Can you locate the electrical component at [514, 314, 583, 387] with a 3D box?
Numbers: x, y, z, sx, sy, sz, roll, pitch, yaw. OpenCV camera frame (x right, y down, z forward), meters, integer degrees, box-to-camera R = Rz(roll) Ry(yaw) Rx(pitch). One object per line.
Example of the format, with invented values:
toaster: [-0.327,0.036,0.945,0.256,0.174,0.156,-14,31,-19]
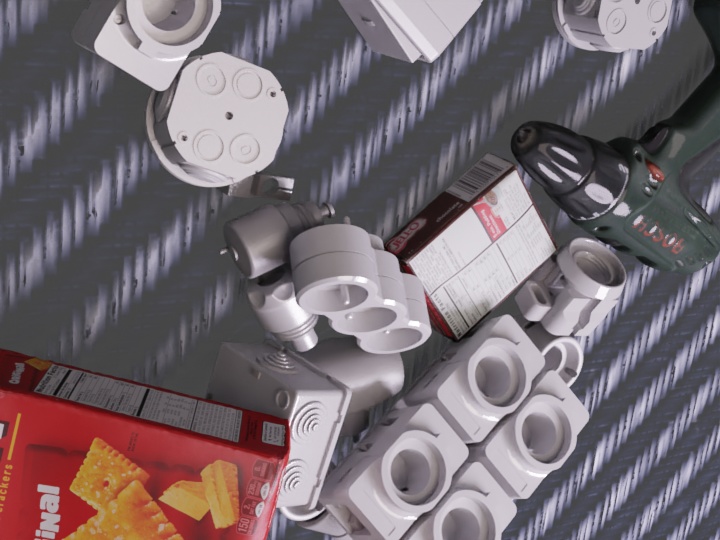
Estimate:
electrical component: [0.144,0.068,0.856,0.055,0.047,0.055,-12,114,-27]

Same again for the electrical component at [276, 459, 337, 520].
electrical component: [-0.048,0.146,0.769,0.055,0.047,0.055,-13,115,-29]

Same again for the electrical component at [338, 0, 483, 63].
electrical component: [0.017,-0.181,0.675,0.061,0.062,0.096,-51,125,-4]

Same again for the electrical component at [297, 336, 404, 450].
electrical component: [-0.012,0.092,0.773,0.077,0.044,0.079,-13,115,-27]

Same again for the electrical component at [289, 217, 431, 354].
electrical component: [0.000,0.000,0.716,0.052,0.073,0.138,-19,152,20]

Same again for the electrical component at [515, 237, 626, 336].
electrical component: [0.168,0.012,0.830,0.078,0.058,0.057,3,138,-31]

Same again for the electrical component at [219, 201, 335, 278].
electrical component: [-0.053,-0.025,0.705,0.078,0.040,0.040,-26,120,-21]

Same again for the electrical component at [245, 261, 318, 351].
electrical component: [-0.048,0.027,0.727,0.043,0.043,0.062,-35,124,-15]

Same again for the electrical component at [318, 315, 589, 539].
electrical component: [0.072,0.131,0.769,0.105,0.060,0.186,50,61,-9]

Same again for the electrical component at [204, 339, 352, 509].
electrical component: [-0.062,0.101,0.714,0.048,0.100,0.099,7,105,-46]

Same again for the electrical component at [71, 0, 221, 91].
electrical component: [-0.115,-0.153,0.609,0.050,0.056,0.089,30,92,-36]

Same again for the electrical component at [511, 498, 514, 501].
electrical component: [0.082,0.162,0.859,0.099,0.064,0.099,-22,133,-27]

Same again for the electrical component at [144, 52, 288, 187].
electrical component: [-0.085,-0.090,0.644,0.080,0.051,0.080,-1,93,-23]

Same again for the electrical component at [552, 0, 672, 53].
electrical component: [0.183,-0.197,0.776,0.080,0.051,0.080,-11,114,-27]

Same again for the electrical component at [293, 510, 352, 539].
electrical component: [-0.016,0.183,0.809,0.044,0.044,0.065,-52,130,-4]
